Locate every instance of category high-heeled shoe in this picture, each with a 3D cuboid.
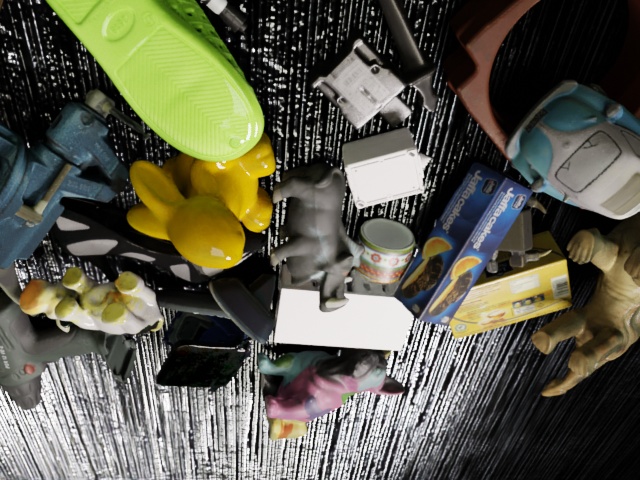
[{"bbox_3d":[-0.200,-0.018,0.661,0.249,0.086,0.145,-16,119,6],"label":"high-heeled shoe"}]

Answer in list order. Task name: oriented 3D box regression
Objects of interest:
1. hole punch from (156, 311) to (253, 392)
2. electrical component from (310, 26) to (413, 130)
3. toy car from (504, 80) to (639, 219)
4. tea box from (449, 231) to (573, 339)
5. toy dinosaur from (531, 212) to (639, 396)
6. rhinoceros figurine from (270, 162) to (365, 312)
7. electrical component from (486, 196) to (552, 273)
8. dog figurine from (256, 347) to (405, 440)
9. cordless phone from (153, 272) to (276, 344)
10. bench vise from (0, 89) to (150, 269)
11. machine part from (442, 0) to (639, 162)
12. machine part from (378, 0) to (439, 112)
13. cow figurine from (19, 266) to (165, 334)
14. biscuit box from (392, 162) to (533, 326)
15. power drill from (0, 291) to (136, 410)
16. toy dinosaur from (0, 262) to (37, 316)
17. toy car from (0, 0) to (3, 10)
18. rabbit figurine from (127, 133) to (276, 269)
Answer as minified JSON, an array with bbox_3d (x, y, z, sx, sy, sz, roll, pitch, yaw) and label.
[{"bbox_3d":[-0.174,0.156,0.797,0.116,0.092,0.142,15,126,-28],"label":"hole punch"},{"bbox_3d":[0.053,-0.159,0.577,0.075,0.048,0.119,-36,120,23],"label":"electrical component"},{"bbox_3d":[0.268,-0.069,0.517,0.161,0.103,0.109,27,123,-20],"label":"toy car"},{"bbox_3d":[0.252,0.064,0.750,0.170,0.068,0.098,-17,126,11],"label":"tea box"},{"bbox_3d":[0.405,0.025,0.675,0.198,0.105,0.470,-4,125,-36],"label":"toy dinosaur"},{"bbox_3d":[-0.001,-0.002,0.656,0.112,0.073,0.190,-1,113,7],"label":"rhinoceros figurine"},{"bbox_3d":[0.247,-0.011,0.686,0.078,0.045,0.102,-6,94,48],"label":"electrical component"},{"bbox_3d":[0.016,0.230,0.847,0.219,0.108,0.191,-8,139,-6],"label":"dog figurine"},{"bbox_3d":[-0.148,0.079,0.701,0.184,0.146,0.088,6,87,-4],"label":"cordless phone"},{"bbox_3d":[-0.316,-0.089,0.525,0.223,0.129,0.240,-46,140,3],"label":"bench vise"},{"bbox_3d":[0.244,-0.185,0.542,0.201,0.087,0.201,-37,123,24],"label":"machine part"},{"bbox_3d":[0.085,-0.198,0.531,0.039,0.084,0.138,-18,117,21],"label":"machine part"},{"bbox_3d":[-0.285,0.082,0.679,0.168,0.068,0.098,3,154,16],"label":"cow figurine"},{"bbox_3d":[0.173,0.007,0.662,0.062,0.059,0.202,17,108,-36],"label":"biscuit box"},{"bbox_3d":[-0.390,0.172,0.806,0.207,0.086,0.231,0,126,6],"label":"power drill"},{"bbox_3d":[-0.446,-0.067,0.588,0.192,0.131,0.404,-34,129,23],"label":"toy dinosaur"},{"bbox_3d":[-0.377,-0.262,0.469,0.202,0.053,0.089,22,114,-15],"label":"toy car"},{"bbox_3d":[-0.123,-0.042,0.582,0.162,0.173,0.121,10,131,-16],"label":"rabbit figurine"}]
